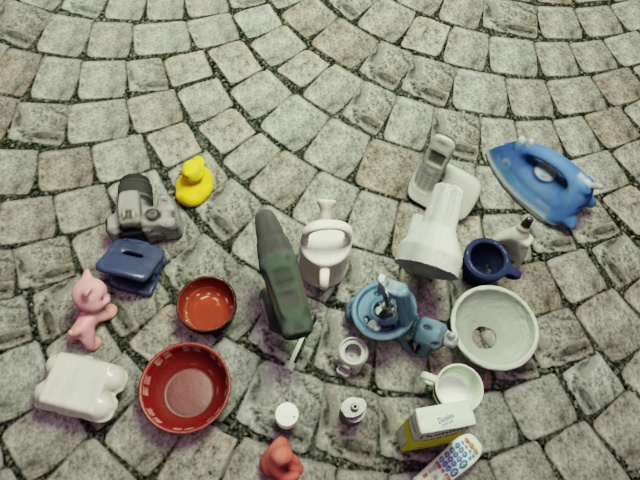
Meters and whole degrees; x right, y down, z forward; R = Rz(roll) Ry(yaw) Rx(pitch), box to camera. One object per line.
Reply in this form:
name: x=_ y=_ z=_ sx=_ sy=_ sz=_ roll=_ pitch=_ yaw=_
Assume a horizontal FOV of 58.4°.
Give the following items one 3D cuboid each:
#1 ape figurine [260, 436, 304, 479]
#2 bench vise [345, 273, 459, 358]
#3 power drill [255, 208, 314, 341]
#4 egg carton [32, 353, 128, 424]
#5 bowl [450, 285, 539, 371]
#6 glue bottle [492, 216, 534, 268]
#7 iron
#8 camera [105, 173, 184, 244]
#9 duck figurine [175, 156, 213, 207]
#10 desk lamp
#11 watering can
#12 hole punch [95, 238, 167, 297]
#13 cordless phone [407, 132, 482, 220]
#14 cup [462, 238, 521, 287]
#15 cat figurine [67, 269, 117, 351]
ape figurine: x=-0.065 y=0.370 z=0.965 sx=0.076 sy=0.092 sz=0.078 roll=0 pitch=64 yaw=-3
bench vise: x=0.154 y=0.123 z=1.029 sx=0.207 sy=0.220 sz=0.121 roll=7 pitch=63 yaw=0
power drill: x=-0.072 y=0.083 z=1.041 sx=0.076 sy=0.208 sz=0.229 roll=-16 pitch=66 yaw=-11
egg carton: x=-0.421 y=0.259 z=1.011 sx=0.150 sy=0.069 sz=0.107 roll=12 pitch=64 yaw=2
bowl: x=0.323 y=0.176 z=1.095 sx=0.167 sy=0.075 sz=0.167 roll=1 pitch=64 yaw=-3
glue bottle: x=0.385 y=0.000 z=1.131 sx=0.078 sy=0.173 sz=0.037 roll=36 pitch=67 yaw=14
iron: x=0.476 y=-0.149 z=1.227 sx=0.258 sy=0.141 sz=0.119 roll=42 pitch=69 yaw=16
camera: x=-0.358 y=-0.071 z=1.160 sx=0.143 sy=0.101 sz=0.136 roll=-7 pitch=64 yaw=-7
duck figurine: x=-0.268 y=-0.128 z=1.202 sx=0.077 sy=0.086 sz=0.104 roll=18 pitch=64 yaw=6
desk lamp: x=0.213 y=-0.001 z=1.098 sx=0.118 sy=0.213 sz=0.203 roll=17 pitch=64 yaw=5
watering can: x=0.008 y=0.004 z=1.093 sx=0.101 sy=0.194 sz=0.172 roll=-18 pitch=66 yaw=-11
hole punch: x=-0.364 y=0.043 z=1.109 sx=0.108 sy=0.091 sz=0.101 roll=13 pitch=64 yaw=3
cordless phone: x=0.268 y=-0.134 z=1.182 sx=0.147 sy=0.185 sz=0.094 roll=25 pitch=65 yaw=9
cup: x=0.333 y=0.060 z=1.141 sx=0.117 sy=0.095 sz=0.092 roll=25 pitch=65 yaw=9
cat figurine: x=-0.426 y=0.125 z=1.050 sx=0.067 sy=0.118 sz=0.128 roll=15 pitch=64 yaw=4
